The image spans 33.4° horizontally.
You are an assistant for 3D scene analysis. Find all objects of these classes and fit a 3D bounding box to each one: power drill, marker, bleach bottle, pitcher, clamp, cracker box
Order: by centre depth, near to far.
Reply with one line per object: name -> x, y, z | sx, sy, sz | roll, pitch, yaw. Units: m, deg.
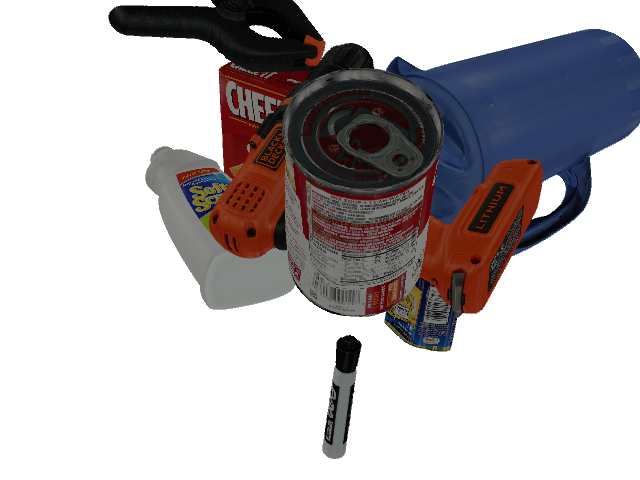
power drill -> 0.045, -0.043, 0.699 | 0.188, 0.184, 0.057 | 20, -28, 21
marker -> 0.016, 0.121, 0.822 | 0.020, 0.121, 0.020 | 4, 36, -3
clamp -> -0.074, -0.193, 0.874 | 0.171, 0.120, 0.039 | 19, -26, -5
pitcher -> 0.175, -0.096, 0.922 | 0.242, 0.149, 0.145 | -22, 35, -33
bleach bottle -> -0.118, -0.028, 1.063 | 0.102, 0.068, 0.251 | -10, 34, -28
cracker box -> -0.037, -0.099, 1.271 | 0.164, 0.214, 0.072 | 22, 40, 29

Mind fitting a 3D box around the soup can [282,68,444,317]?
soup can -> 0.017, -0.018, 0.485 | 0.068, 0.068, 0.102 | 0, -35, 0

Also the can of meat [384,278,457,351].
can of meat -> 0.111, 0.063, 1.144 | 0.057, 0.084, 0.102 | 6, 14, -19
